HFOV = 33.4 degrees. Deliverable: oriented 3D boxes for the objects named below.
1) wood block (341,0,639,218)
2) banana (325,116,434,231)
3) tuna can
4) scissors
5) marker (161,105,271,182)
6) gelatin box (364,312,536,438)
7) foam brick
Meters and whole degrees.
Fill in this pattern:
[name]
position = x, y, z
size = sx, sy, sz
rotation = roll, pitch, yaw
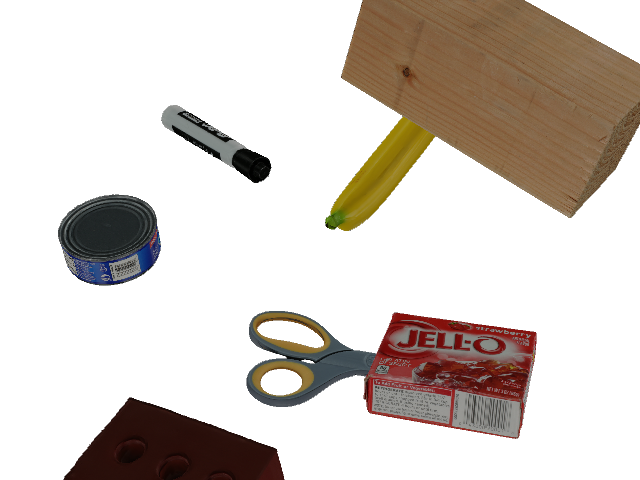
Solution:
[wood block]
position = 0.130, -0.120, 0.791
size = 0.206, 0.091, 0.090
rotation = 34, 46, 18
[banana]
position = 0.069, -0.075, 0.984
size = 0.037, 0.197, 0.070
rotation = 40, -13, -6
[tuna can]
position = -0.184, 0.000, 0.935
size = 0.086, 0.034, 0.086
rotation = -2, 42, 2
[scissors]
position = 0.028, 0.114, 0.867
size = 0.202, 0.096, 0.016
rotation = 20, -36, 13
[marker]
position = -0.074, -0.068, 0.749
size = 0.020, 0.020, 0.121
rotation = 0, 23, -41
[gelatin box]
position = 0.076, 0.075, 0.619
size = 0.089, 0.030, 0.073
rotation = 8, 28, 14
[foam brick]
position = -0.060, 0.113, 0.457
size = 0.078, 0.051, 0.053
rotation = 14, 42, 23
